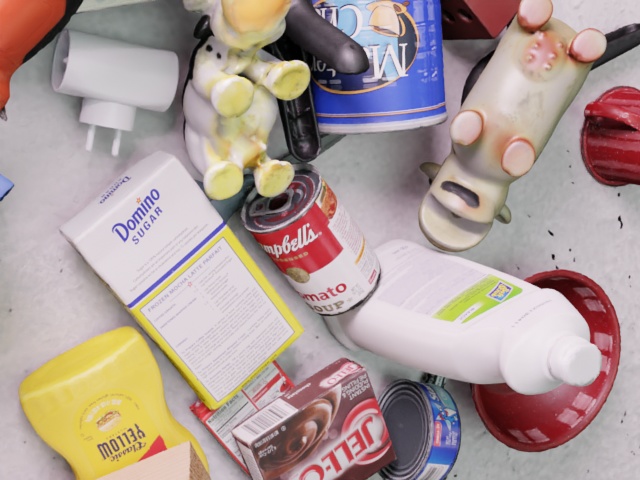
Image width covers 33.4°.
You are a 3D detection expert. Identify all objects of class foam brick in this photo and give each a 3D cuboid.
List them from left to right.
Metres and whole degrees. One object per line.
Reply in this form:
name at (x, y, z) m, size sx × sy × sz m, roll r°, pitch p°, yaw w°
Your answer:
foam brick at (0.114, -0.191, 0.831) m, size 0.051 × 0.078 × 0.053 m, roll -50°, pitch 117°, yaw -13°

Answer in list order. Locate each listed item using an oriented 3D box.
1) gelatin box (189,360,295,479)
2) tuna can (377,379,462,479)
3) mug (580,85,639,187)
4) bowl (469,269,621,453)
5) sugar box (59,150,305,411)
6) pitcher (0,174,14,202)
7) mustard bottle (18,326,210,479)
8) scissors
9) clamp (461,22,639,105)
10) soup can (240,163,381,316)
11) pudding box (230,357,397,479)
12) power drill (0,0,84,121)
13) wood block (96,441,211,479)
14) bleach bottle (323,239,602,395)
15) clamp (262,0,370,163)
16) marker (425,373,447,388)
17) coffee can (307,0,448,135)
gelatin box at (-0.048, 0.139, 0.836) m, size 0.073 × 0.030 × 0.089 m, roll -43°, pitch 117°, yaw -14°
tuna can at (0.077, 0.158, 0.873) m, size 0.033 × 0.086 × 0.086 m, roll 12°, pitch 94°, yaw -30°
mug at (0.282, -0.092, 0.934) m, size 0.117 × 0.082 × 0.093 m, roll 26°, pitch 87°, yaw -29°
bowl at (0.185, 0.100, 0.934) m, size 0.161 × 0.055 × 0.162 m, roll -5°, pitch 102°, yaw -26°
sugar box at (-0.096, 0.030, 0.766) m, size 0.093 × 0.048 × 0.176 m, roll -41°, pitch 117°, yaw -14°
pitcher at (-0.301, -0.067, 0.603) m, size 0.242 × 0.149 × 0.145 m, roll 45°, pitch 76°, yaw -12°
mustard bottle at (-0.135, 0.165, 0.780) m, size 0.096 × 0.058 × 0.191 m, roll -28°, pitch 112°, yaw -13°
scissors at (-0.071, -0.048, 0.797) m, size 0.201 × 0.016 × 0.096 m, roll -46°, pitch 119°, yaw -12°
clamp at (0.172, -0.150, 0.890) m, size 0.164 × 0.036 × 0.210 m, roll 41°, pitch 83°, yaw -28°
soup can at (-0.005, 0.001, 0.802) m, size 0.068 × 0.069 × 0.102 m, roll -46°, pitch 127°, yaw -13°
pudding box at (-0.003, 0.157, 0.822) m, size 0.113 × 0.039 × 0.090 m, roll -29°, pitch 114°, yaw -21°
power drill at (-0.169, -0.146, 0.563) m, size 0.188 × 0.057 × 0.184 m, roll -35°, pitch 154°, yaw 19°
wood block at (-0.163, 0.230, 0.719) m, size 0.206 × 0.091 × 0.090 m, roll -23°, pitch 111°, yaw 2°
bleach bottle at (0.102, 0.063, 0.773) m, size 0.102 × 0.251 × 0.068 m, roll -38°, pitch 114°, yaw -17°
clamp at (-0.019, -0.151, 0.739) m, size 0.039 × 0.120 × 0.171 m, roll -16°, pitch 78°, yaw -33°
marker at (0.099, 0.123, 0.915) m, size 0.020 × 0.020 × 0.121 m, roll 17°, pitch 91°, yaw -29°
coffee can at (0.039, -0.154, 0.785) m, size 0.102 × 0.103 × 0.140 m, roll -11°, pitch 104°, yaw -25°
